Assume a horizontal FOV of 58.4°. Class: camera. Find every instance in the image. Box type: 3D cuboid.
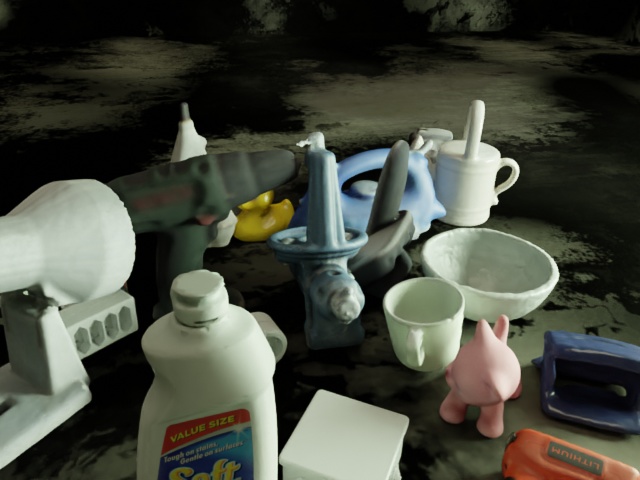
[{"bbox_3d":[0.230,-0.148,1.061,0.136,0.101,0.143,5,29,5],"label":"camera"}]

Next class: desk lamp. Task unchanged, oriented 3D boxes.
[{"bbox_3d":[-0.270,0.065,0.525,0.117,0.214,0.204,16,32,24],"label":"desk lamp"}]

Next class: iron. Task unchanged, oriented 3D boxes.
[{"bbox_3d":[0.065,-0.074,0.874,0.259,0.141,0.118,-10,31,-21],"label":"iron"}]

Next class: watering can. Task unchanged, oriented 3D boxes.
[{"bbox_3d":[0.231,-0.129,0.930,0.173,0.194,0.100,-3,29,-9],"label":"watering can"}]

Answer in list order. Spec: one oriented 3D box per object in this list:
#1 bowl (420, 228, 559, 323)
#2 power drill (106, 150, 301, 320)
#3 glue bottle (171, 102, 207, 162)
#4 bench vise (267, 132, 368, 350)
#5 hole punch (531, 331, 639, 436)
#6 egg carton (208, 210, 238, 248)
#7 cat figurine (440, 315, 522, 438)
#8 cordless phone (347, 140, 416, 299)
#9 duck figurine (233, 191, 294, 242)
[{"bbox_3d":[0.206,0.054,0.721,0.167,0.075,0.167,2,29,-1],"label":"bowl"},{"bbox_3d":[-0.136,-0.001,0.658,0.230,0.208,0.075,-4,30,-12],"label":"power drill"},{"bbox_3d":[-0.215,-0.140,0.940,0.078,0.173,0.037,-23,38,-37],"label":"glue bottle"},{"bbox_3d":[0.016,0.000,0.656,0.122,0.220,0.206,-15,33,-28],"label":"bench vise"},{"bbox_3d":[0.278,0.125,0.580,0.108,0.091,0.101,10,30,14],"label":"hole punch"},{"bbox_3d":[-0.199,-0.037,0.862,0.107,0.069,0.149,-19,35,-33],"label":"egg carton"},{"bbox_3d":[0.161,0.122,0.551,0.067,0.118,0.128,16,32,24],"label":"cat figurine"},{"bbox_3d":[0.076,-0.029,0.748,0.094,0.185,0.148,10,30,15],"label":"cordless phone"},{"bbox_3d":[-0.088,-0.053,0.881,0.105,0.086,0.077,-16,34,-29],"label":"duck figurine"}]
